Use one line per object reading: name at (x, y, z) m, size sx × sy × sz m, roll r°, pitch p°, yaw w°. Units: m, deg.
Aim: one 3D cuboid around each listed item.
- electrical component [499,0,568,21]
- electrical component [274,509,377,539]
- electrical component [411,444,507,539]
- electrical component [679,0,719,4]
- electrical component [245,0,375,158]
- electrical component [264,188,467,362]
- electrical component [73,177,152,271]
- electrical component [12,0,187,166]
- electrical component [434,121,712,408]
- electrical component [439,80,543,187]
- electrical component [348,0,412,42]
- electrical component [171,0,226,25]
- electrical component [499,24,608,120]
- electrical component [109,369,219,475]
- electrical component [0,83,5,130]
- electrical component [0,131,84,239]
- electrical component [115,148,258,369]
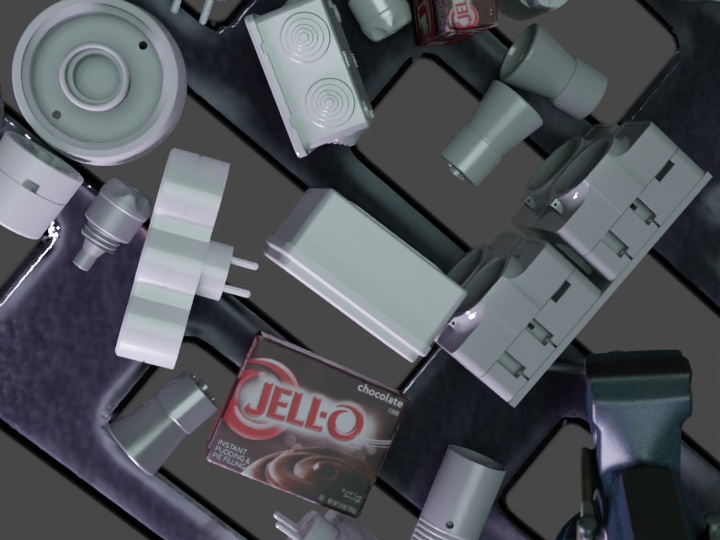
electrical component at (0.115, -0.187, 0.691) m, size 0.043 × 0.081 × 0.043 m, roll -1°, pitch 96°, yaw -9°
electrical component at (-0.026, 0.185, 0.711) m, size 0.076 × 0.083 × 0.047 m, roll 38°, pitch 89°, yaw -11°
electrical component at (0.066, 0.167, 0.743) m, size 0.043 × 0.043 × 0.081 m, roll 21°, pitch 93°, yaw -10°
electrical component at (0.235, -0.227, 0.714) m, size 0.099 × 0.064 × 0.099 m, roll -1°, pitch 96°, yaw -8°
electrical component at (-0.027, -0.122, 0.669) m, size 0.048 × 0.099 × 0.099 m, roll -20°, pitch 99°, yaw 7°
electrical component at (0.000, 0.000, 0.682) m, size 0.109 × 0.109 × 0.056 m, roll 37°, pitch 87°, yaw -11°
electrical component at (-0.162, -0.027, 0.691) m, size 0.035 × 0.035 × 0.061 m, roll 35°, pitch 92°, yaw -11°
electrical component at (-0.162, -0.118, 0.668) m, size 0.108 × 0.060 × 0.108 m, roll -1°, pitch 96°, yaw -8°
electrical component at (0.124, -0.012, 0.700) m, size 0.060 × 0.105 × 0.186 m, roll 41°, pitch 89°, yaw -11°
electrical component at (0.085, -0.088, 0.719) m, size 0.044 × 0.044 × 0.065 m, roll 41°, pitch 94°, yaw -11°
electrical component at (0.006, -0.181, 0.700) m, size 0.035 × 0.035 × 0.061 m, roll -32°, pitch 97°, yaw -4°
electrical component at (-0.096, -0.193, 0.676) m, size 0.083 × 0.047 × 0.075 m, roll 19°, pitch 93°, yaw -10°
electrical component at (0.132, -0.130, 0.721) m, size 0.065 × 0.044 × 0.044 m, roll 28°, pitch 92°, yaw -15°
electrical component at (-0.126, 0.097, 0.708) m, size 0.065 × 0.044 × 0.044 m, roll -41°, pitch 100°, yaw -7°
electrical component at (-0.267, -0.117, 0.659) m, size 0.079 × 0.044 × 0.077 m, roll -9°, pitch 108°, yaw 8°
electrical component at (-0.209, -0.052, 0.672) m, size 0.055 × 0.055 × 0.047 m, roll 34°, pitch 94°, yaw -11°
electrical component at (-0.104, -0.002, 0.694) m, size 0.074 × 0.052 × 0.138 m, roll 16°, pitch 94°, yaw -10°
